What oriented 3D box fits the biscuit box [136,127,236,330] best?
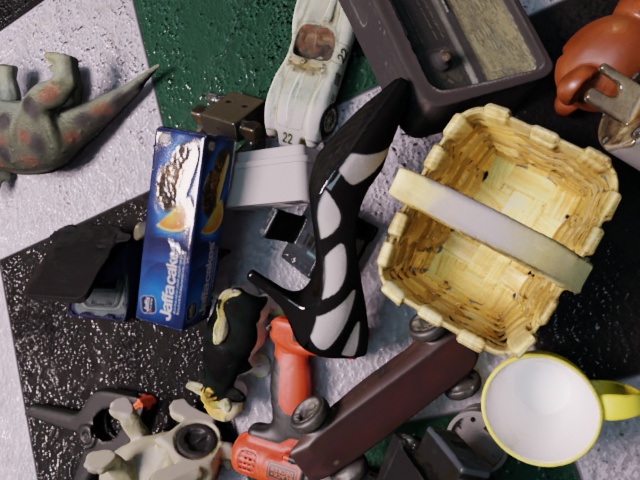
[{"bbox_3d":[-0.141,-0.012,0.559,0.063,0.059,0.202,12,100,18],"label":"biscuit box"}]

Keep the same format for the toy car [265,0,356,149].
[{"bbox_3d":[-0.005,-0.197,0.592,0.074,0.056,0.201,21,95,23],"label":"toy car"}]

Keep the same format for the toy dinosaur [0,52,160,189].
[{"bbox_3d":[-0.407,-0.153,0.743,0.405,0.131,0.192,5,102,20],"label":"toy dinosaur"}]

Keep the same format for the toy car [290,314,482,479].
[{"bbox_3d":[0.061,0.147,0.507,0.202,0.053,0.089,-35,111,-6],"label":"toy car"}]

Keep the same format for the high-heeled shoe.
[{"bbox_3d":[0.043,-0.006,0.482,0.145,0.086,0.248,33,101,-19],"label":"high-heeled shoe"}]

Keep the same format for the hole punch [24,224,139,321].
[{"bbox_3d":[-0.297,0.045,0.705,0.142,0.092,0.116,0,57,27],"label":"hole punch"}]

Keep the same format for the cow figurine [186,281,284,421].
[{"bbox_3d":[-0.099,0.130,0.595,0.068,0.098,0.167,18,94,17],"label":"cow figurine"}]

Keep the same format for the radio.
[{"bbox_3d":[0.102,-0.218,0.509,0.131,0.073,0.229,-20,76,-11],"label":"radio"}]

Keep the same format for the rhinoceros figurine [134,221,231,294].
[{"bbox_3d":[-0.155,-0.008,0.643,0.112,0.073,0.190,17,97,20],"label":"rhinoceros figurine"}]

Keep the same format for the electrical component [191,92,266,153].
[{"bbox_3d":[-0.106,-0.136,0.634,0.102,0.078,0.045,16,135,20],"label":"electrical component"}]

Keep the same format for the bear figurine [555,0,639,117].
[{"bbox_3d":[0.284,-0.175,0.430,0.132,0.120,0.195,31,101,18],"label":"bear figurine"}]

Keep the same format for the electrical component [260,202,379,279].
[{"bbox_3d":[-0.001,-0.002,0.545,0.048,0.119,0.074,34,99,36],"label":"electrical component"}]

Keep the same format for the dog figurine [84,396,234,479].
[{"bbox_3d":[-0.191,0.298,0.643,0.172,0.121,0.190,13,120,6],"label":"dog figurine"}]

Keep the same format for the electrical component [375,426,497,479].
[{"bbox_3d":[0.091,0.229,0.447,0.134,0.058,0.115,-69,23,7],"label":"electrical component"}]

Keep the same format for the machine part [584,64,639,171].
[{"bbox_3d":[0.302,-0.060,0.399,0.243,0.079,0.079,27,100,-7],"label":"machine part"}]
